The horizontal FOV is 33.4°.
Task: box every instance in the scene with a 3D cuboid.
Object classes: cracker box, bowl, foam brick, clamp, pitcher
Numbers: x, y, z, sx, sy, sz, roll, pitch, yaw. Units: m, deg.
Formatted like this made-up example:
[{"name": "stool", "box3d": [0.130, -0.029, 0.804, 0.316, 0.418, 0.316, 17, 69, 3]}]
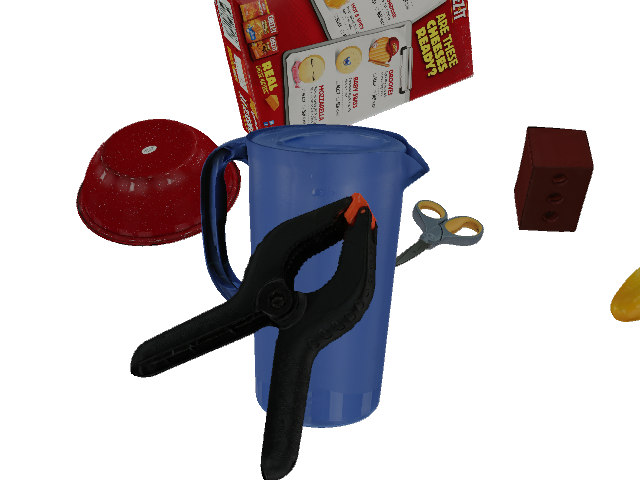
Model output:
[{"name": "cracker box", "box3d": [0.021, -0.189, 0.937, 0.213, 0.164, 0.072, -24, 41, -13]}, {"name": "bowl", "box3d": [-0.159, -0.068, 1.022, 0.162, 0.055, 0.162, -4, 43, 3]}, {"name": "foam brick", "box3d": [0.202, -0.053, 0.933, 0.053, 0.051, 0.078, 3, -45, 1]}, {"name": "clamp", "box3d": [-0.017, 0.052, 0.622, 0.120, 0.171, 0.039, 43, -4, 20]}, {"name": "pitcher", "box3d": [-0.009, 0.026, 0.894, 0.144, 0.243, 0.149, -8, 19, -33]}]

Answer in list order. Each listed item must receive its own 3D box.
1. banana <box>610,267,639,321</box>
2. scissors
[{"name": "banana", "box3d": [0.286, 0.022, 0.712, 0.198, 0.037, 0.069, -3, 34, 0]}, {"name": "scissors", "box3d": [0.114, -0.011, 1.229, 0.096, 0.016, 0.201, 38, 31, 32]}]
